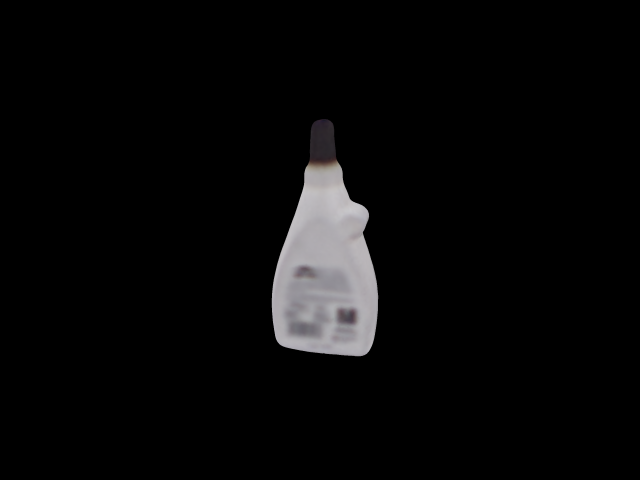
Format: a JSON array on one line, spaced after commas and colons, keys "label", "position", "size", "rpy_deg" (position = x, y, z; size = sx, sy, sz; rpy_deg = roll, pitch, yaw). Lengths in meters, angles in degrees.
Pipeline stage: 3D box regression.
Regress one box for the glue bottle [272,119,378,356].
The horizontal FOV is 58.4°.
[{"label": "glue bottle", "position": [0.004, 0.001, 0.400], "size": [0.078, 0.173, 0.037], "rpy_deg": [5, 28, 10]}]
